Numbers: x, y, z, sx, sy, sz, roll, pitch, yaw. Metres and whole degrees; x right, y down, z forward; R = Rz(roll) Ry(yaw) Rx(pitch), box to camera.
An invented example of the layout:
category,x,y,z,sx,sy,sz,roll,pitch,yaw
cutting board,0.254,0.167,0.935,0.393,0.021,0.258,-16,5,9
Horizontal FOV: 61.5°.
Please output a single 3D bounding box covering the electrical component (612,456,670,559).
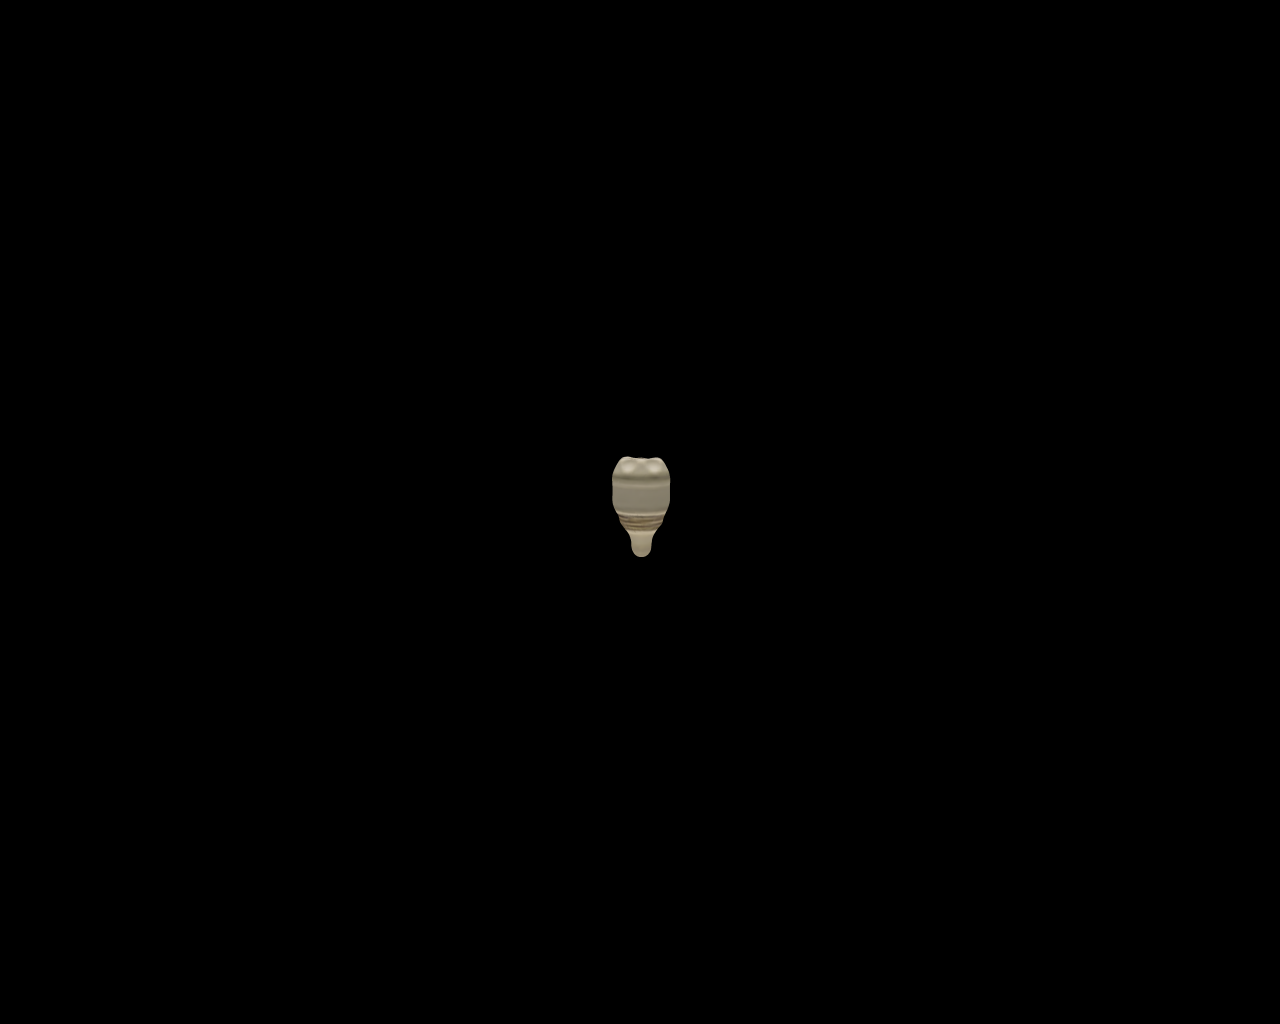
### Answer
category,x,y,z,sx,sy,sz,roll,pitch,yaw
electrical component,0.001,-0.003,0.650,0.035,0.061,0.035,0,7,0
